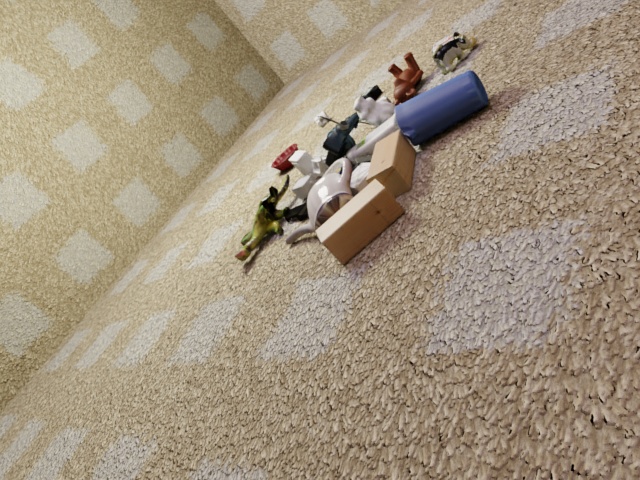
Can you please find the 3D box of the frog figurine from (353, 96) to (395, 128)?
[{"bbox_3d":[0.199,-0.446,1.783,0.122,0.157,0.140,-15,34,48],"label":"frog figurine"}]

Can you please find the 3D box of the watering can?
[{"bbox_3d":[0.005,-0.076,1.510,0.342,0.103,0.229,-58,26,21],"label":"watering can"}]

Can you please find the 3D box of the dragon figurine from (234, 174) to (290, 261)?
[{"bbox_3d":[-0.219,-0.069,1.888,0.239,0.121,0.420,-39,19,32],"label":"dragon figurine"}]
